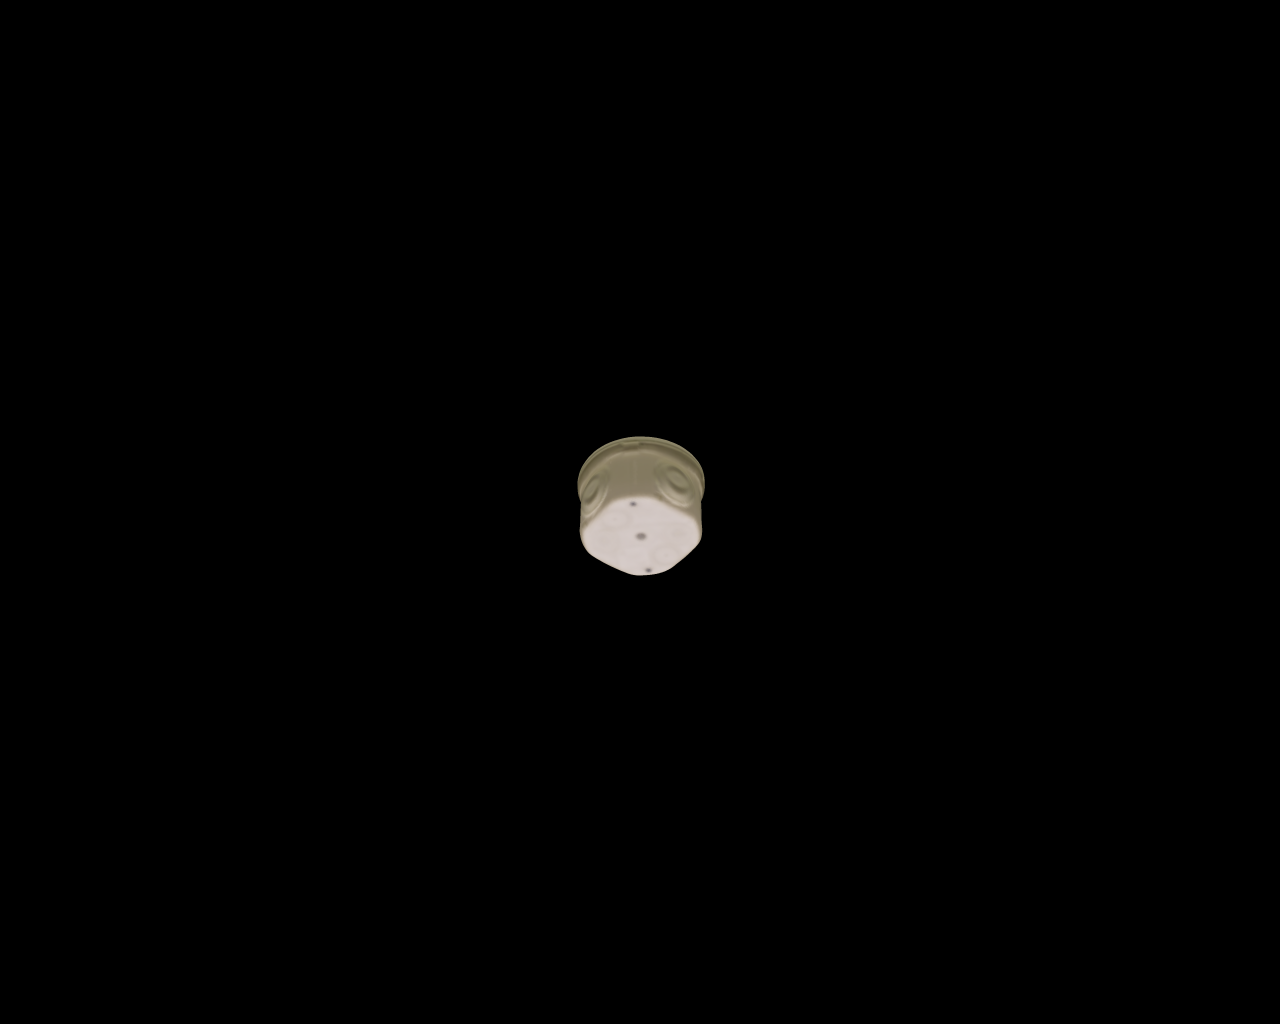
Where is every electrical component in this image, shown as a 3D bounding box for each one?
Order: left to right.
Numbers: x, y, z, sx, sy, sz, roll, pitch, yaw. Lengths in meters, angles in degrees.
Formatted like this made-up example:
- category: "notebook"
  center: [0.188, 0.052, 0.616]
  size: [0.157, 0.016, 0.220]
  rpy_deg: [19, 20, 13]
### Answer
- category: "electrical component"
  center: [0.001, -0.003, 0.650]
  size: [0.080, 0.051, 0.080]
  rpy_deg: [0, -43, 0]
